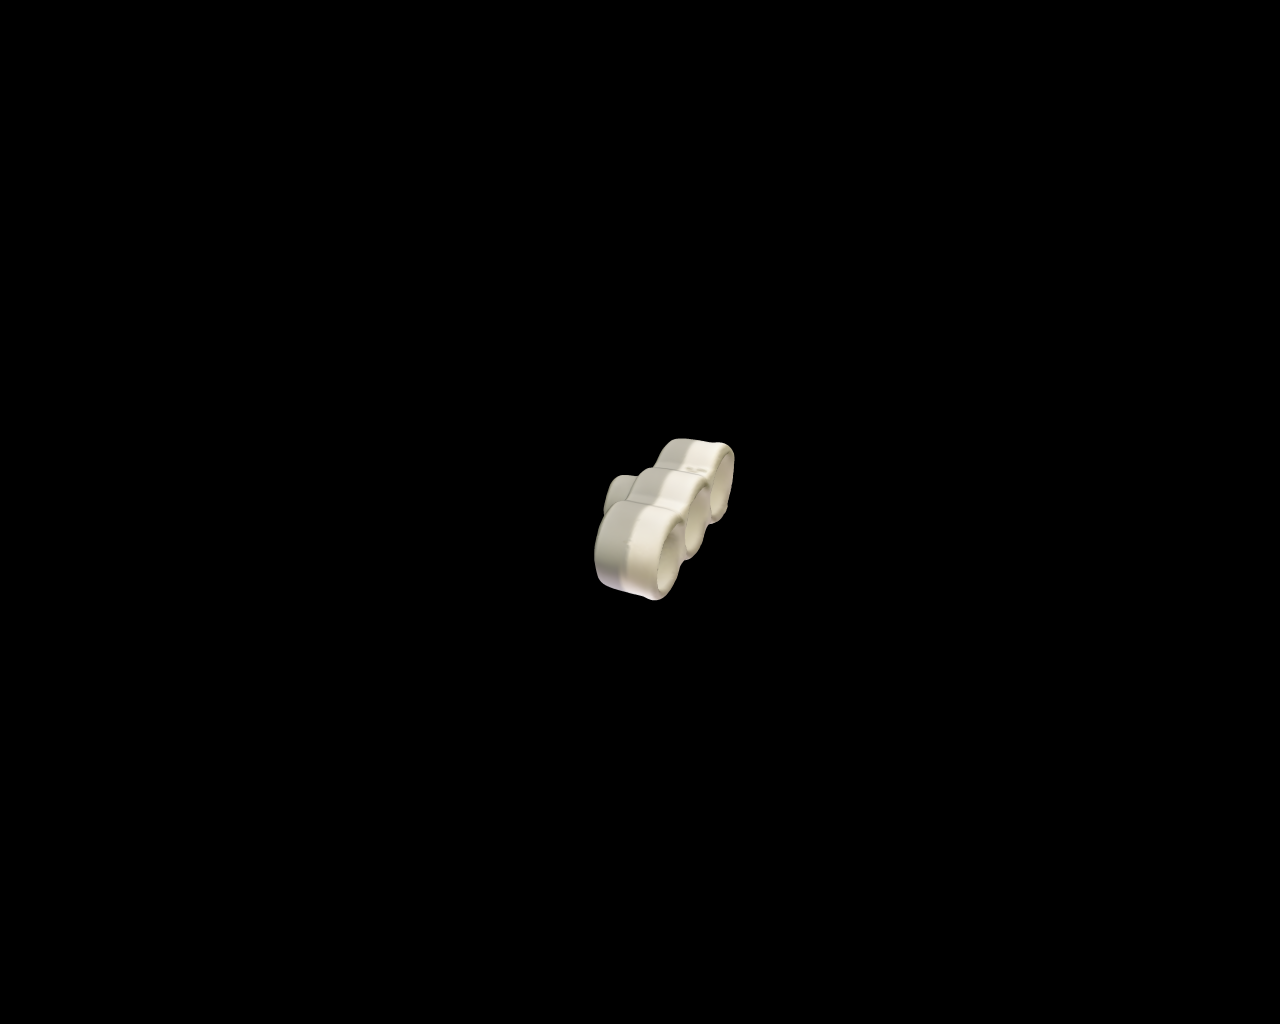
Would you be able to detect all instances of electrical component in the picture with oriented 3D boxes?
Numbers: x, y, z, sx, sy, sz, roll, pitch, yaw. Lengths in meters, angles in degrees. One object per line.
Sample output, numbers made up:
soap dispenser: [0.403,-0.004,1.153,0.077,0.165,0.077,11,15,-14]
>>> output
electrical component: [0.001,-0.003,0.650,0.074,0.052,0.138,12,33,19]
